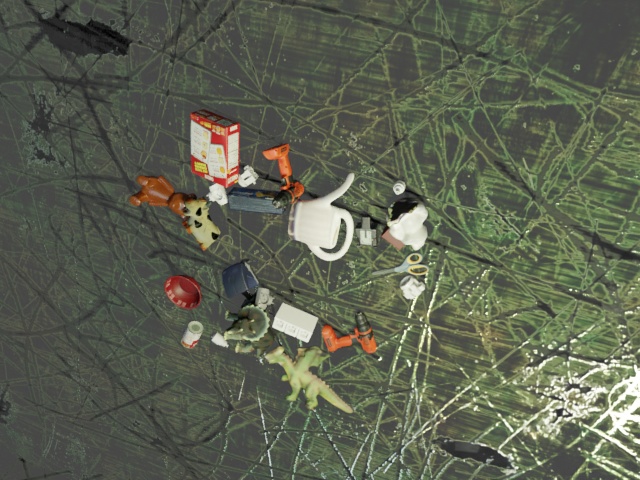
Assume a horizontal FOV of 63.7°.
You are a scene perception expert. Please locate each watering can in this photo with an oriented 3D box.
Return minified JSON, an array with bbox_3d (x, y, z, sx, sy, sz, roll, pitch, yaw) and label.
[{"bbox_3d":[0.005,-0.085,1.695,0.225,0.340,0.106,13,32,12],"label":"watering can"}]

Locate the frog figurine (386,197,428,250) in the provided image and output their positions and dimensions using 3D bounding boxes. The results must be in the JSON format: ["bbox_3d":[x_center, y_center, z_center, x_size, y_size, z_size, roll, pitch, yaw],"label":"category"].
[{"bbox_3d":[0.286,-0.053,1.626,0.157,0.138,0.124,46,-3,-38],"label":"frog figurine"}]

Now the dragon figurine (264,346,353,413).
[{"bbox_3d":[-0.030,0.541,2.070,0.410,0.238,0.124,17,24,1],"label":"dragon figurine"}]
